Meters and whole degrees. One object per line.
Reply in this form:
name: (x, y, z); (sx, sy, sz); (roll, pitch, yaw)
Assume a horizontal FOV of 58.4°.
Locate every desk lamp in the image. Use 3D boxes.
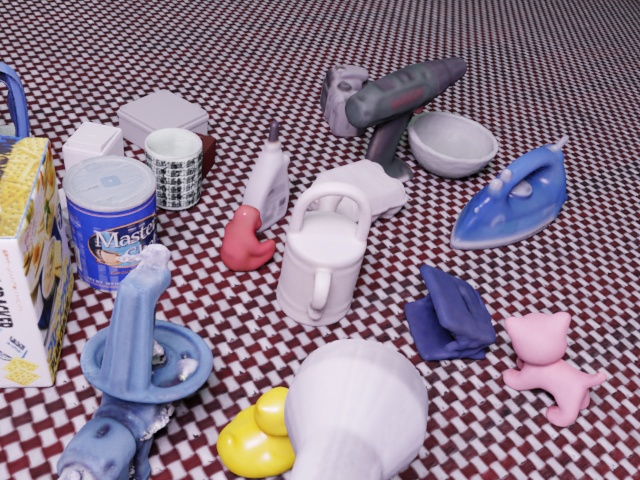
desk lamp: (0.004, 0.213, 0.457); (0.118, 0.213, 0.203); (18, 41, 7)

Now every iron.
iron: (0.313, -0.081, 0.924); (0.259, 0.141, 0.118); (-26, 53, -36)

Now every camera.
camera: (0.079, -0.279, 1.118); (0.137, 0.101, 0.143); (0, 43, -15)

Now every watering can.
watering can: (0.004, 0.002, 0.710); (0.101, 0.194, 0.172); (-6, 44, -20)

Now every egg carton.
egg carton: (0.058, -0.069, 0.899); (0.151, 0.069, 0.107); (-22, 51, -33)

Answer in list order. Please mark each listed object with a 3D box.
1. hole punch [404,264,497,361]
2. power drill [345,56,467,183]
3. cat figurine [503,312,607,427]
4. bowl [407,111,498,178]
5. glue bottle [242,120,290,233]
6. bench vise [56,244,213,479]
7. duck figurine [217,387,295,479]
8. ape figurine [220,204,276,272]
hole punch: (0.171, 0.090, 0.733); (0.101, 0.091, 0.108); (1, 42, -14)
power drill: (0.134, -0.195, 0.955); (0.230, 0.208, 0.075); (-21, 51, -32)
cat figurine: (0.276, 0.140, 0.683); (0.127, 0.118, 0.067); (37, 47, 26)
bowl: (0.233, -0.163, 1.046); (0.167, 0.075, 0.167); (7, 41, -6)
glue bottle: (-0.072, -0.093, 0.814); (0.037, 0.173, 0.078); (33, 45, 22)
bench vise: (-0.159, 0.125, 0.510); (0.121, 0.220, 0.207); (5, 41, -9)
duck figurine: (-0.051, 0.184, 0.573); (0.105, 0.086, 0.077); (-13, 47, -27)
ape figurine: (-0.099, -0.007, 0.772); (0.076, 0.092, 0.077); (-26, 53, -36)
